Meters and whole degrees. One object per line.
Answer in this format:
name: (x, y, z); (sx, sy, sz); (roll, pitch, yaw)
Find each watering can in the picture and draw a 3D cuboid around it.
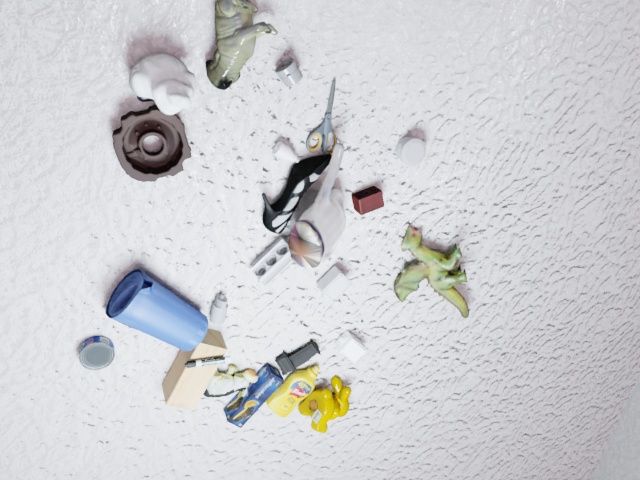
watering can: (0.004, -0.068, 1.359); (0.229, 0.104, 0.339); (-49, 149, -43)

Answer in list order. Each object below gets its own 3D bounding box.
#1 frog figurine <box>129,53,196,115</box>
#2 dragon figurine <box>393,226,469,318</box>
frog figurine: (-0.335, -0.335, 1.106); (0.137, 0.162, 0.121); (0, 111, -24)
dragon figurine: (0.354, 0.130, 1.672); (0.243, 0.124, 0.403); (-15, 116, 2)
